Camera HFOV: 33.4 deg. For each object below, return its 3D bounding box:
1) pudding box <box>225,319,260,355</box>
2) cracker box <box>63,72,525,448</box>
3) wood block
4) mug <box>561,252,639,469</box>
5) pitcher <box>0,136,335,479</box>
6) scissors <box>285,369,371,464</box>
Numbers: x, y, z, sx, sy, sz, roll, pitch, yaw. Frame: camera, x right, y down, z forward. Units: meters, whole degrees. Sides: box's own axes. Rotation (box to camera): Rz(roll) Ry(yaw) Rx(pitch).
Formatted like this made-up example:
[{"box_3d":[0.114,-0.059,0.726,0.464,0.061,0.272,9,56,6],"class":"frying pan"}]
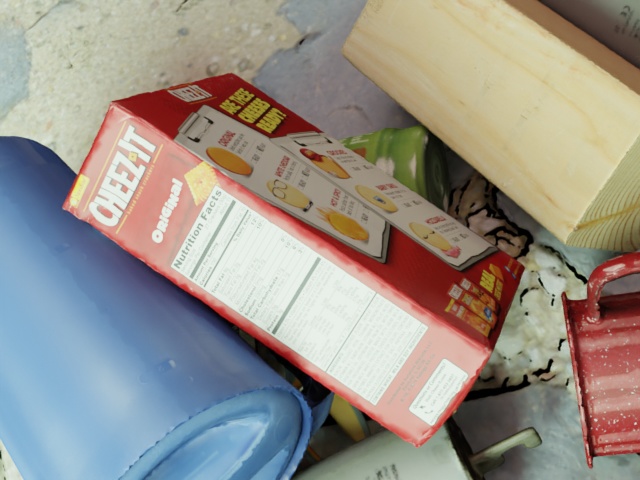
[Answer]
[{"box_3d":[-0.093,0.087,0.682,0.114,0.039,0.090,-17,58,14],"class":"pudding box"},{"box_3d":[-0.004,0.001,0.569,0.214,0.164,0.072,33,110,7],"class":"cracker box"},{"box_3d":[0.120,-0.090,0.642,0.206,0.090,0.090,46,116,34],"class":"wood block"},{"box_3d":[0.170,0.057,0.546,0.081,0.117,0.093,-9,27,12],"class":"mug"},{"box_3d":[-0.116,0.049,0.564,0.145,0.149,0.243,-48,58,5],"class":"pitcher"},{"box_3d":[-0.007,0.047,0.651,0.096,0.016,0.202,-25,72,-3],"class":"scissors"}]
